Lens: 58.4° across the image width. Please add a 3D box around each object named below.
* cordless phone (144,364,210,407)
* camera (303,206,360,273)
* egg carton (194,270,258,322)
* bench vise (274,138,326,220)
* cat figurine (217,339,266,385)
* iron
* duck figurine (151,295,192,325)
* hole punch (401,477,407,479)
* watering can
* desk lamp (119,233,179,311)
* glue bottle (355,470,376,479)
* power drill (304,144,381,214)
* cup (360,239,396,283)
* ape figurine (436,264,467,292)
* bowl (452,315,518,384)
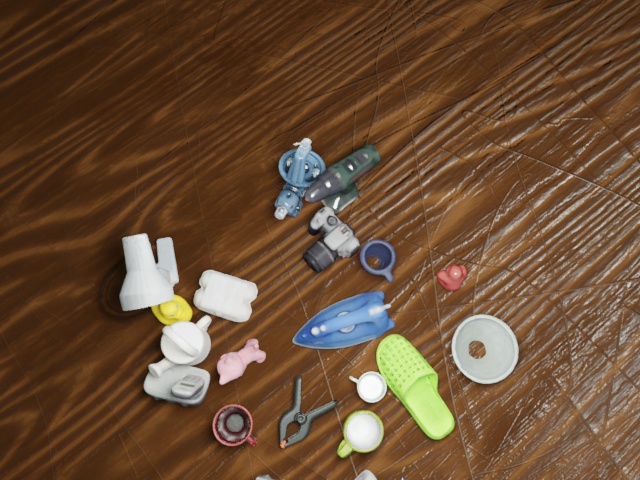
[{"bbox_3d":[-0.339,0.334,1.325,0.147,0.185,0.094,9,76,0],"label":"cordless phone"},{"bbox_3d":[0.013,0.005,1.467,0.137,0.101,0.143,-41,81,-11],"label":"camera"},{"bbox_3d":[-0.237,0.142,1.437,0.150,0.069,0.107,16,76,1],"label":"egg carton"},{"bbox_3d":[-0.048,-0.154,1.441,0.121,0.220,0.207,6,76,-1],"label":"bench vise"},{"bbox_3d":[-0.196,0.291,1.378,0.128,0.118,0.067,-36,80,-10],"label":"cat figurine"},{"bbox_3d":[0.055,0.204,1.400,0.258,0.141,0.118,-18,78,-7],"label":"iron"},{"bbox_3d":[-0.372,0.170,1.414,0.104,0.086,0.077,25,76,3],"label":"duck figurine"},{"bbox_3d":[0.184,0.622,1.331,0.101,0.091,0.108,-14,77,-6],"label":"hole punch"},{"bbox_3d":[-0.323,0.248,1.342,0.101,0.194,0.173,20,76,2],"label":"watering can"},{"bbox_3d":[-0.413,0.076,1.369,0.118,0.213,0.203,-12,77,-5],"label":"desk lamp"},{"bbox_3d":[0.100,0.570,1.297,0.078,0.173,0.037,-41,81,-11],"label":"glue bottle"},{"bbox_3d":[0.051,-0.142,1.449,0.230,0.208,0.075,-40,81,-11],"label":"power drill"},{"bbox_3d":[0.150,0.063,1.463,0.092,0.095,0.117,-29,79,-9],"label":"cup"},{"bbox_3d":[0.341,0.090,1.467,0.078,0.092,0.076,4,76,-2],"label":"ape figurine"},{"bbox_3d":[0.403,0.275,1.435,0.167,0.075,0.167,1,76,-3],"label":"bowl"}]
